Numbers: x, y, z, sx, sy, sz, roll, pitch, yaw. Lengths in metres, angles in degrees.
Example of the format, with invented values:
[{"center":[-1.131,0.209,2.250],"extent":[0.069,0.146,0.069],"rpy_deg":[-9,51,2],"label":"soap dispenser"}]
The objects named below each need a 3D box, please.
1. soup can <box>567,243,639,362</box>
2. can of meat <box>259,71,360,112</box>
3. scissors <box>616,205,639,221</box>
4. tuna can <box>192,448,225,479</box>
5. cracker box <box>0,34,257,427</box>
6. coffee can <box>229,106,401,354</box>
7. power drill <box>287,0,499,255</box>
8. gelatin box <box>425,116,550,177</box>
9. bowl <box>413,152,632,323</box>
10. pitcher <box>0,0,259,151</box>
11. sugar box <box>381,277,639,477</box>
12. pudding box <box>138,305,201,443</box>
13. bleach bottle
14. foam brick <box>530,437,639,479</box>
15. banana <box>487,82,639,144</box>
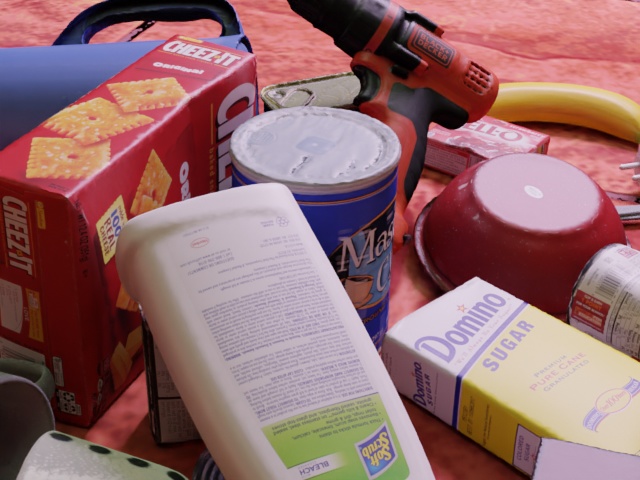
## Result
[{"center":[0.215,0.052,0.666],"extent":[0.068,0.068,0.102],"rpy_deg":[-25,41,-36],"label":"soup can"},{"center":[0.004,-0.081,0.854],"extent":[0.102,0.084,0.057],"rpy_deg":[-13,35,-22],"label":"can of meat"},{"center":[0.187,-0.028,0.836],"extent":[0.201,0.016,0.096],"rpy_deg":[-14,40,-22],"label":"scissors"},{"center":[-0.023,0.136,0.556],"extent":[0.086,0.034,0.086],"rpy_deg":[1,32,-1],"label":"tuna can"},{"center":[-0.114,-0.013,0.667],"extent":[0.072,0.164,0.213],"rpy_deg":[17,36,19],"label":"cracker box"},{"center":[-0.004,0.001,0.670],"extent":[0.103,0.140,0.103],"rpy_deg":[1,32,-1],"label":"coffee can"},{"center":[0.028,-0.093,0.778],"extent":[0.184,0.057,0.187],"rpy_deg":[29,68,-11],"label":"power drill"},{"center":[0.137,-0.078,0.903],"extent":[0.089,0.030,0.073],"rpy_deg":[24,38,30],"label":"gelatin box"},{"center":[0.149,-0.014,0.758],"extent":[0.162,0.055,0.162],"rpy_deg":[2,41,-2],"label":"bowl"},{"center":[-0.170,-0.104,0.837],"extent":[0.243,0.145,0.149],"rpy_deg":[2,33,6],"label":"pitcher"},{"center":[0.128,0.088,0.626],"extent":[0.093,0.048,0.176],"rpy_deg":[-26,43,-36],"label":"sugar box"},{"center":[-0.044,0.067,0.612],"extent":[0.113,0.090,0.039],"rpy_deg":[-7,34,-13],"label":"pudding box"},{"center":[-0.012,0.088,0.494],"extent":[0.102,0.068,0.251],"rpy_deg":[-16,55,-16],"label":"bleach bottle"},{"center":[0.123,0.143,0.510],"extent":[0.053,0.078,0.051],"rpy_deg":[9,34,16],"label":"foam brick"},{"center":[0.209,-0.117,0.962],"extent":[0.198,0.037,0.069],"rpy_deg":[9,32,12],"label":"banana"}]
